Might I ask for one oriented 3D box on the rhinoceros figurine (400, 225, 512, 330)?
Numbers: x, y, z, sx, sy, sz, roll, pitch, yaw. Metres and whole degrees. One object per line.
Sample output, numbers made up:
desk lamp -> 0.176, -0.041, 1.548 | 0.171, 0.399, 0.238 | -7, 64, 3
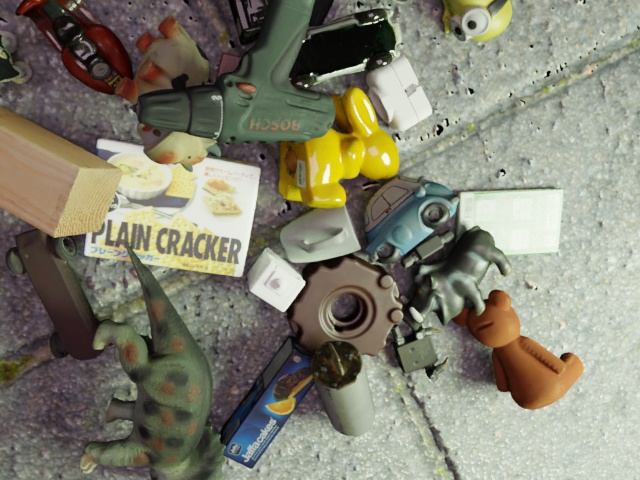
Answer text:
rhinoceros figurine -> 0.204, 0.066, 0.831 | 0.112, 0.073, 0.190 | 36, 102, -18

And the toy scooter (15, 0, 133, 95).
toy scooter -> -0.304, -0.256, 0.646 | 0.075, 0.135, 0.183 | -39, 107, -1

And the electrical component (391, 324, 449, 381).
electrical component -> 0.163, 0.179, 0.872 | 0.078, 0.045, 0.102 | -15, 104, -8

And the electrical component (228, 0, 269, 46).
electrical component -> -0.090, -0.324, 0.679 | 0.058, 0.115, 0.134 | -16, 107, -8

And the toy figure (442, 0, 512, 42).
toy figure -> 0.206, -0.363, 0.741 | 0.089, 0.082, 0.180 | -25, 103, -2

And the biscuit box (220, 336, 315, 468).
biscuit box -> -0.077, 0.253, 0.838 | 0.063, 0.059, 0.202 | 34, 95, -16

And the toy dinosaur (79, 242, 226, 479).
toy dinosaur -> -0.210, 0.215, 0.741 | 0.192, 0.131, 0.404 | 11, 109, -1

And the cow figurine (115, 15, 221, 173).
cow figurine -> -0.182, -0.171, 0.673 | 0.085, 0.195, 0.127 | -24, 137, 31

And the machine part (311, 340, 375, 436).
machine part -> 0.037, 0.225, 0.804 | 0.079, 0.079, 0.242 | -22, 137, -5

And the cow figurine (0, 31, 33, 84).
cow figurine -> -0.453, -0.206, 0.651 | 0.167, 0.098, 0.068 | -15, 111, -7

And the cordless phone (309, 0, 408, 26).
cordless phone -> 0.048, -0.343, 0.729 | 0.146, 0.089, 0.184 | 26, 108, -15

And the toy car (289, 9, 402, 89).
toy car -> 0.015, -0.249, 0.704 | 0.202, 0.056, 0.073 | -20, 113, -14

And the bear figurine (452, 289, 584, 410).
bear figurine -> 0.317, 0.170, 0.877 | 0.120, 0.132, 0.196 | -40, 75, 35

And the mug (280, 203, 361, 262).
mug -> -0.002, -0.002, 0.776 | 0.107, 0.110, 0.080 | -20, 110, 9

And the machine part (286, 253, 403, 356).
machine part -> 0.038, 0.105, 0.828 | 0.179, 0.056, 0.179 | -2, 103, -8

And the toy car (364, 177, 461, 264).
toy car -> 0.121, -0.038, 0.796 | 0.161, 0.109, 0.103 | -38, 84, 12

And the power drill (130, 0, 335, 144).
power drill -> -0.078, -0.209, 0.600 | 0.232, 0.086, 0.207 | 6, 99, -29

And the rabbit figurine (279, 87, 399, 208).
rabbit figurine -> 0.033, -0.127, 0.762 | 0.173, 0.122, 0.162 | -4, 94, -23

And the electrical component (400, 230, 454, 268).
electrical component -> 0.160, 0.017, 0.826 | 0.094, 0.063, 0.021 | -32, 82, -12

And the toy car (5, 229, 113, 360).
toy car -> -0.359, 0.077, 0.753 | 0.089, 0.053, 0.202 | -16, 106, 11
